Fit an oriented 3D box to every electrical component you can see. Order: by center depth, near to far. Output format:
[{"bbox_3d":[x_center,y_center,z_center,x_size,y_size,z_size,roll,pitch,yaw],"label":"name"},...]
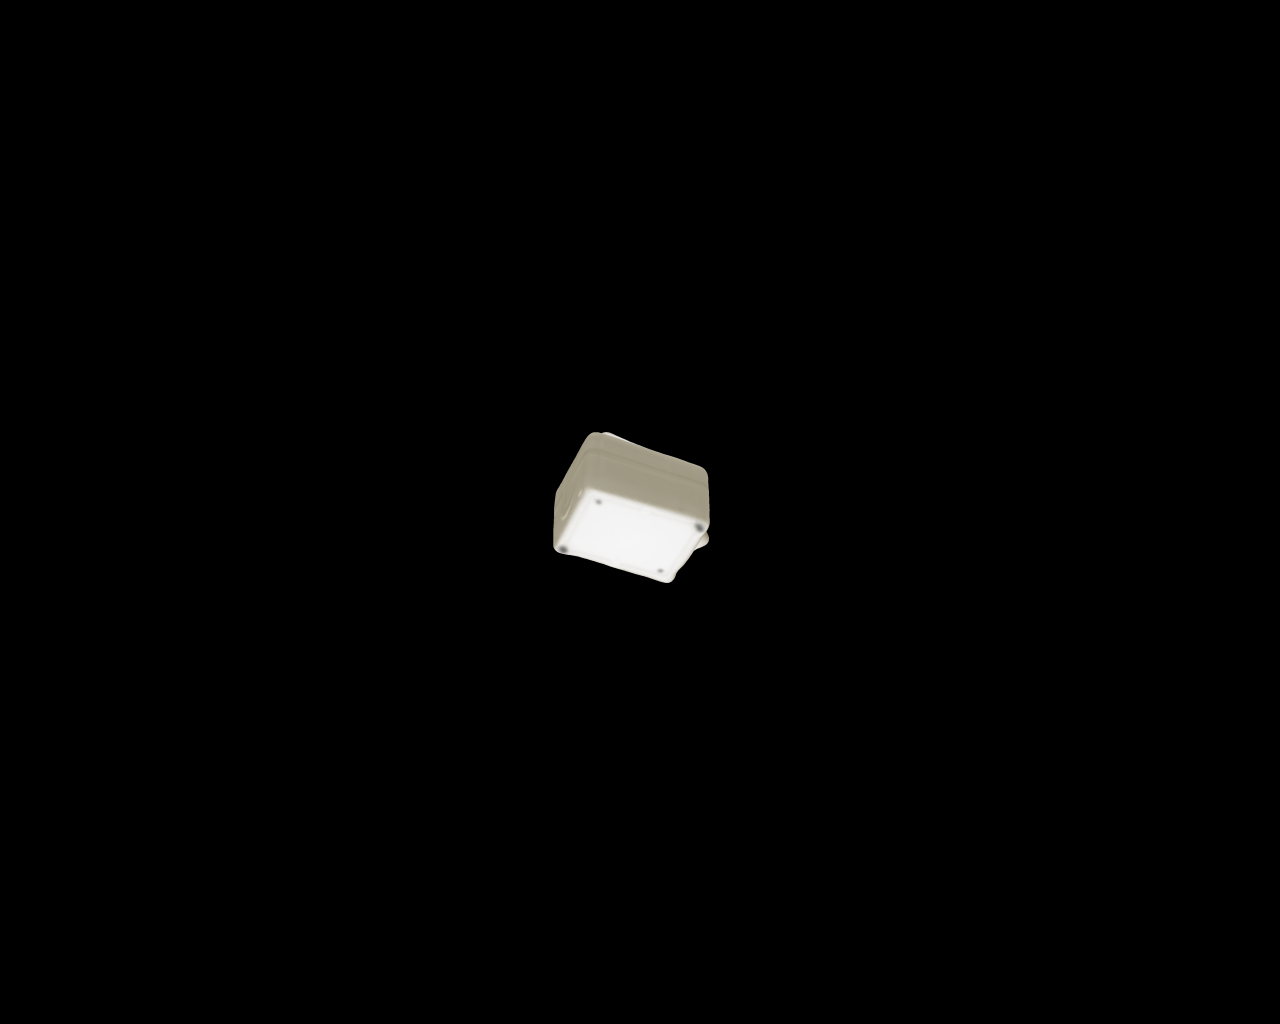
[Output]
[{"bbox_3d":[0.001,-0.003,0.650,0.096,0.061,0.061,17,-48,-16],"label":"electrical component"}]
